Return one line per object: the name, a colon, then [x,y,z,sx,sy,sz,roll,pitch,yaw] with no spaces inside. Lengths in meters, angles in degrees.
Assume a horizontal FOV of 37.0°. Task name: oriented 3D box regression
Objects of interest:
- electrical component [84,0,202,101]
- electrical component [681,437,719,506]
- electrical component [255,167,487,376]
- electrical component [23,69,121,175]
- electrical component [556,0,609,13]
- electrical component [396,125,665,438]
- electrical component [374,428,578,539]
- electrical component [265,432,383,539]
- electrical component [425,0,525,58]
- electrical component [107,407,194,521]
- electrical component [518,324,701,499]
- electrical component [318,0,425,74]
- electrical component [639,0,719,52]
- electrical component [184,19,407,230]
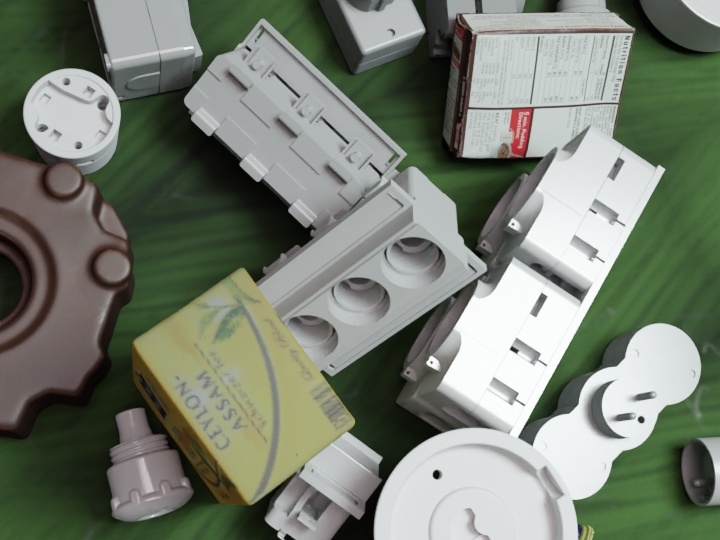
electrical component: [-0.137,-0.162,0.668,0.061,0.062,0.096,-14,82,-14]
electrical component: [0.257,0.129,0.699,0.081,0.043,0.043,-1,79,-12]
electrical component: [0.000,0.000,0.620,0.079,0.121,0.063,40,30,-26]
electrical component: [-0.173,-0.087,0.652,0.055,0.047,0.055,2,78,-11]
electrical component: [0.153,-0.173,0.741,0.040,0.040,0.078,1,78,-11]
electrical component: [0.097,0.010,0.658,0.060,0.105,0.186,33,74,-3]
electrical component: [0.058,0.142,0.589,0.108,0.060,0.108,1,80,-5]
electrical component: [-0.022,0.128,0.630,0.042,0.081,0.063,38,96,-2]
electrical component: [0.077,-0.192,0.724,0.056,0.050,0.089,-1,79,-12]
electrical component: [-0.126,0.112,0.624,0.048,0.048,0.062,-14,75,-14]
electrical component: [0.161,0.087,0.672,0.138,0.074,0.052,-41,89,-16]
electrical component: [0.006,-0.183,0.694,0.047,0.076,0.083,-23,84,-15]
electrical component: [0.247,-0.206,0.756,0.108,0.060,0.108,2,78,-11]
electrical component: [-0.044,-0.082,0.663,0.121,0.063,0.078,43,114,-1]
